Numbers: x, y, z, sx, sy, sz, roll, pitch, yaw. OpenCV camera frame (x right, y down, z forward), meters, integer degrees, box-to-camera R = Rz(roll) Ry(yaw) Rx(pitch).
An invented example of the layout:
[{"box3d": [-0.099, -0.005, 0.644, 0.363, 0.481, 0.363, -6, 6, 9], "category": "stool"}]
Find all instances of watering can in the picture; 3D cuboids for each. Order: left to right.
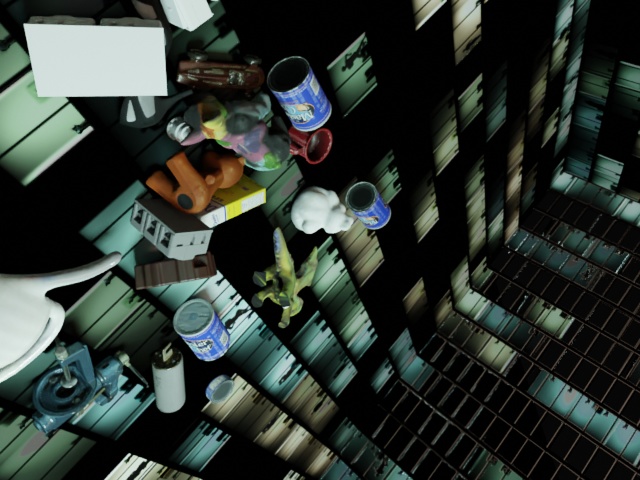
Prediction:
[{"box3d": [-0.529, 0.112, 0.893, 0.350, 0.105, 0.220, -49, 146, -11], "category": "watering can"}]

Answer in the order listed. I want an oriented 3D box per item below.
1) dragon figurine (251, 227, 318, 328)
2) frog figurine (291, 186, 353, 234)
[{"box3d": [-0.081, 0.094, 1.507, 0.247, 0.123, 0.401, -43, 150, -52], "category": "dragon figurine"}, {"box3d": [0.004, -0.070, 1.393, 0.139, 0.161, 0.120, -45, 143, -17], "category": "frog figurine"}]
